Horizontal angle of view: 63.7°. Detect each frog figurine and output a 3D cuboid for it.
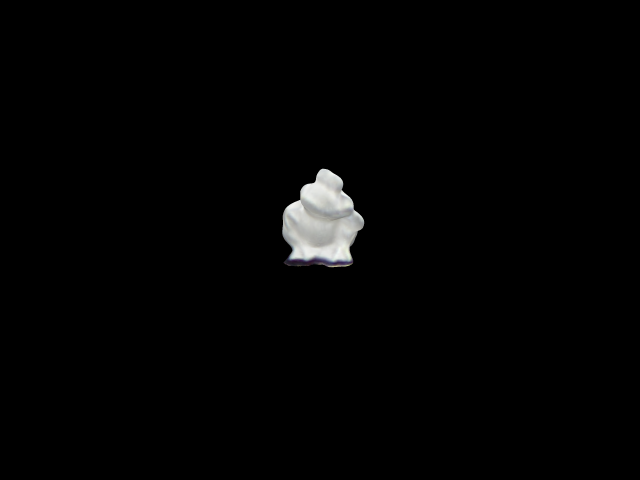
[{"bbox_3d":[0.003,-0.043,0.850,0.137,0.157,0.124,9,19,26],"label":"frog figurine"}]
